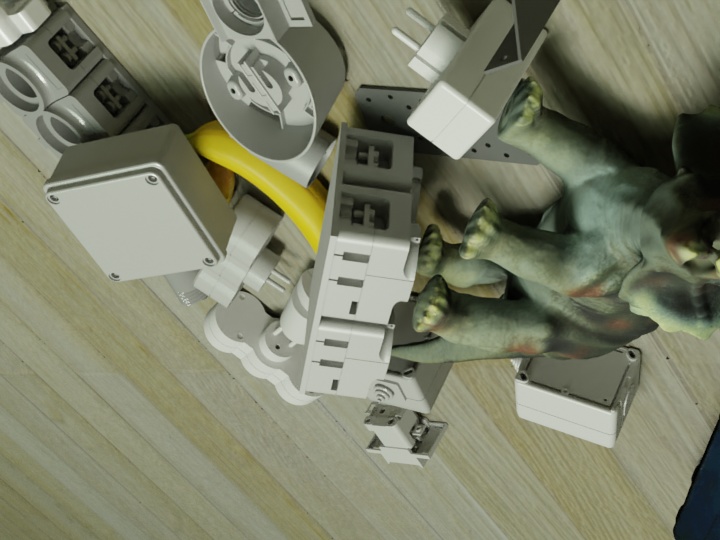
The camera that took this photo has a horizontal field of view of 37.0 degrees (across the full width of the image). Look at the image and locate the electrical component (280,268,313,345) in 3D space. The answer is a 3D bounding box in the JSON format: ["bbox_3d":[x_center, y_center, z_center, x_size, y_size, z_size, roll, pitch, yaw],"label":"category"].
[{"bbox_3d":[-0.042,0.030,0.955,0.043,0.043,0.081,32,148,1],"label":"electrical component"}]

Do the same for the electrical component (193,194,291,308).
[{"bbox_3d":[-0.094,-0.006,0.943,0.074,0.052,0.138,34,148,-2],"label":"electrical component"}]

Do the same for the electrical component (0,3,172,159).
[{"bbox_3d":[-0.227,-0.129,0.880,0.089,0.061,0.150,-9,130,47],"label":"electrical component"}]

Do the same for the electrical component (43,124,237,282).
[{"bbox_3d":[-0.170,-0.050,0.841,0.109,0.056,0.108,-8,135,23],"label":"electrical component"}]

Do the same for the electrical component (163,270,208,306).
[{"bbox_3d":[-0.165,-0.001,1.019,0.043,0.043,0.081,10,142,32],"label":"electrical component"}]

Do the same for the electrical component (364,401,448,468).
[{"bbox_3d":[0.040,0.157,1.060,0.081,0.042,0.063,-3,133,42],"label":"electrical component"}]

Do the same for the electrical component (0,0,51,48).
[{"bbox_3d":[-0.283,-0.209,0.824,0.078,0.058,0.057,3,141,39],"label":"electrical component"}]

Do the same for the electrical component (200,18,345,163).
[{"bbox_3d":[-0.061,-0.131,0.730,0.099,0.064,0.099,23,147,16],"label":"electrical component"}]

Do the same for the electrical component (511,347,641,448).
[{"bbox_3d":[0.164,0.090,0.841,0.096,0.061,0.061,17,145,24],"label":"electrical component"}]

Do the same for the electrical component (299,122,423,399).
[{"bbox_3d":[0.000,0.000,0.784,0.060,0.105,0.186,8,140,-5],"label":"electrical component"}]

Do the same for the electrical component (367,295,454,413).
[{"bbox_3d":[0.039,0.075,0.897,0.062,0.096,0.061,10,145,31],"label":"electrical component"}]

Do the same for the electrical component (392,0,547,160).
[{"bbox_3d":[0.053,-0.123,0.624,0.076,0.083,0.047,36,148,-6],"label":"electrical component"}]

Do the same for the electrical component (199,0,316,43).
[{"bbox_3d":[-0.062,-0.177,0.668,0.081,0.063,0.042,9,142,33],"label":"electrical component"}]

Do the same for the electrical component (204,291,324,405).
[{"bbox_3d":[-0.081,0.071,1.037,0.138,0.052,0.074,38,148,-9],"label":"electrical component"}]

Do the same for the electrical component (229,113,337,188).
[{"bbox_3d":[-0.063,-0.100,0.794,0.081,0.043,0.043,32,148,1],"label":"electrical component"}]
